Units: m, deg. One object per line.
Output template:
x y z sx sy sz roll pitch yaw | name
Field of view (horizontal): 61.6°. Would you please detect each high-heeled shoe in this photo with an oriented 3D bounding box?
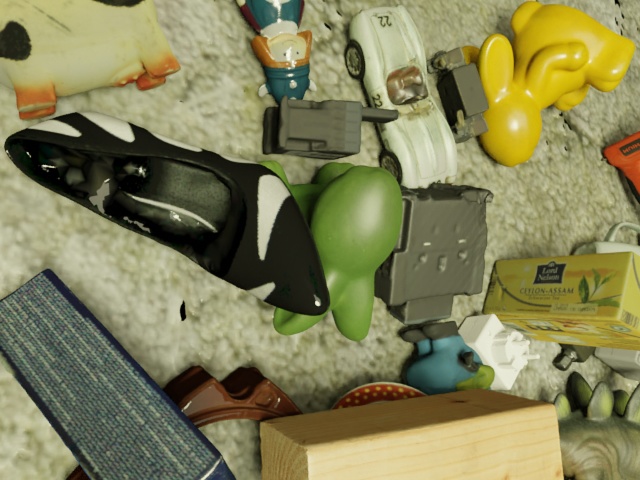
-0.111 -0.022 0.376 0.145 0.249 0.086 -6 125 -45 | high-heeled shoe

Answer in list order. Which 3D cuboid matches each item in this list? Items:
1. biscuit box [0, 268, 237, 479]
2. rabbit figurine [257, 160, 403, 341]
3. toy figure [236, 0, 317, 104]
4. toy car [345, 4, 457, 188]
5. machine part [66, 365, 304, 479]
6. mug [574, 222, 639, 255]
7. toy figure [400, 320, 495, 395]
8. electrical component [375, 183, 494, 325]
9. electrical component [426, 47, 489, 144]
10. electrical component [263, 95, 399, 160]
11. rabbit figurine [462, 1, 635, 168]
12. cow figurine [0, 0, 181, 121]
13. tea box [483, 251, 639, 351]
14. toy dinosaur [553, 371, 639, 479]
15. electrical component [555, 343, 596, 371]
-0.143 0.107 0.356 0.203 0.059 0.063 37 64 26 | biscuit box
-0.001 -0.001 0.433 0.121 0.170 0.159 9 80 -23 | rabbit figurine
-0.041 -0.201 0.502 0.064 0.058 0.154 -12 92 13 | toy figure
0.086 -0.139 0.552 0.073 0.056 0.201 -21 93 -25 | toy car
-0.081 0.218 0.419 0.201 0.087 0.201 -41 100 -23 | machine part
0.367 0.029 0.653 0.107 0.081 0.109 16 83 -13 | mug
0.137 0.168 0.526 0.089 0.082 0.180 -10 81 -10 | toy figure
0.103 0.013 0.525 0.115 0.058 0.134 -5 107 -23 | electrical component
0.144 -0.155 0.574 0.045 0.078 0.102 -20 99 -6 | electrical component
0.011 -0.100 0.495 0.119 0.075 0.047 2 93 -21 | electrical component
0.233 -0.169 0.598 0.162 0.122 0.173 30 91 -16 | rabbit figurine
-0.219 -0.157 0.398 0.195 0.085 0.127 -21 99 -23 | cow figurine
0.265 0.064 0.551 0.098 0.170 0.068 26 74 -23 | tea box
0.368 0.270 0.615 0.471 0.105 0.198 36 67 -22 | toy dinosaur
0.305 0.110 0.646 0.094 0.021 0.063 -41 101 -22 | electrical component
